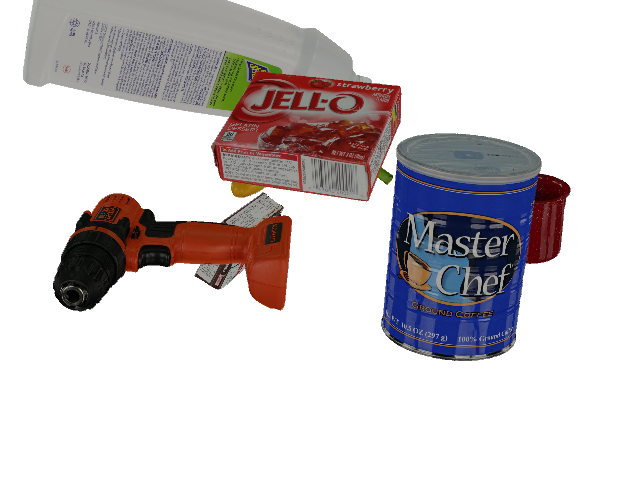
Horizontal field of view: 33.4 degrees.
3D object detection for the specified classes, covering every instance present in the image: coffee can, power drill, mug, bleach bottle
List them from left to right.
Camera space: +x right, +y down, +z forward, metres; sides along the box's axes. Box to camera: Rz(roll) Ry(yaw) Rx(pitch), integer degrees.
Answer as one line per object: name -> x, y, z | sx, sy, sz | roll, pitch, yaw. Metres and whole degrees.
power drill -> -0.120, 0.014, 0.901 | 0.187, 0.057, 0.184 | 7, 24, -1
bleach bottle -> -0.081, -0.129, 0.774 | 0.250, 0.068, 0.103 | 15, -37, -12
coffee can -> 0.101, 0.003, 0.781 | 0.103, 0.140, 0.103 | 3, 21, -1
mug -> 0.248, -0.029, 1.248 | 0.093, 0.081, 0.117 | 21, 33, 39

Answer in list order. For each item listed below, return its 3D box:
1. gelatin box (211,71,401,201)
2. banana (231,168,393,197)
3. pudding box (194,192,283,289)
gelatin box -> -0.006, -0.061, 0.595 | 0.089, 0.030, 0.073 | 9, 44, 15
banana -> -0.015, -0.083, 1.111 | 0.197, 0.037, 0.070 | -9, 46, -32
pudding box -> -0.098, 0.000, 1.310 | 0.039, 0.090, 0.113 | 33, 31, 7
